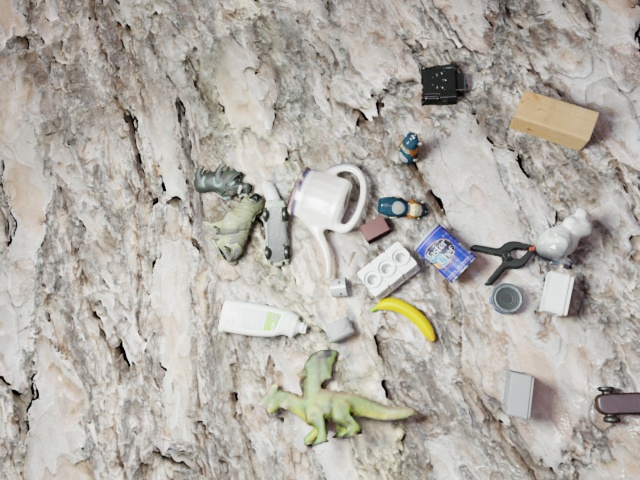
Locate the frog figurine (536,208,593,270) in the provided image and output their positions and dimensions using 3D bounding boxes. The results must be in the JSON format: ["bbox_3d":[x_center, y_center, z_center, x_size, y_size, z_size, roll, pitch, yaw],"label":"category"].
[{"bbox_3d":[0.650,-0.014,1.374,0.123,0.158,0.137,22,13,41],"label":"frog figurine"}]

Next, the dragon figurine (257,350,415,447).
[{"bbox_3d":[0.031,0.419,1.411,0.410,0.247,0.120,-18,-22,4],"label":"dragon figurine"}]

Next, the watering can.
[{"bbox_3d":[0.005,-0.076,1.517,0.225,0.350,0.103,19,-9,14],"label":"watering can"}]
